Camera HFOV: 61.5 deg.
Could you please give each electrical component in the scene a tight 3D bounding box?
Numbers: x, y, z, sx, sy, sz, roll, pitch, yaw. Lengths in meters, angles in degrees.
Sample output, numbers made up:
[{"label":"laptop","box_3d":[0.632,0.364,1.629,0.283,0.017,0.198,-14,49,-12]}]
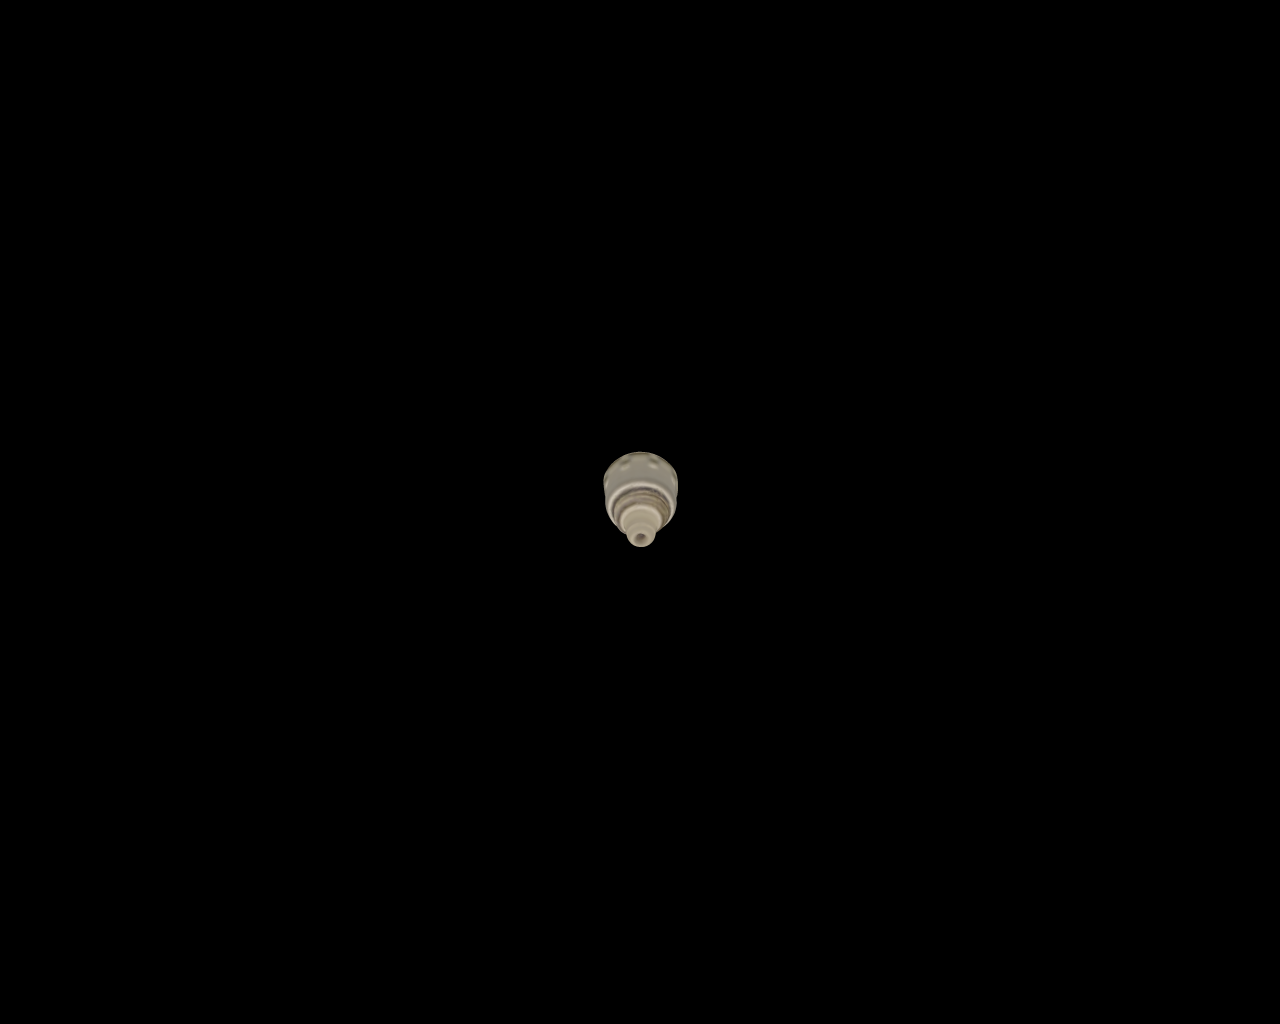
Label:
[{"label":"electrical component","box_3d":[0.001,-0.003,0.650,0.048,0.048,0.062,0,38,0]}]
